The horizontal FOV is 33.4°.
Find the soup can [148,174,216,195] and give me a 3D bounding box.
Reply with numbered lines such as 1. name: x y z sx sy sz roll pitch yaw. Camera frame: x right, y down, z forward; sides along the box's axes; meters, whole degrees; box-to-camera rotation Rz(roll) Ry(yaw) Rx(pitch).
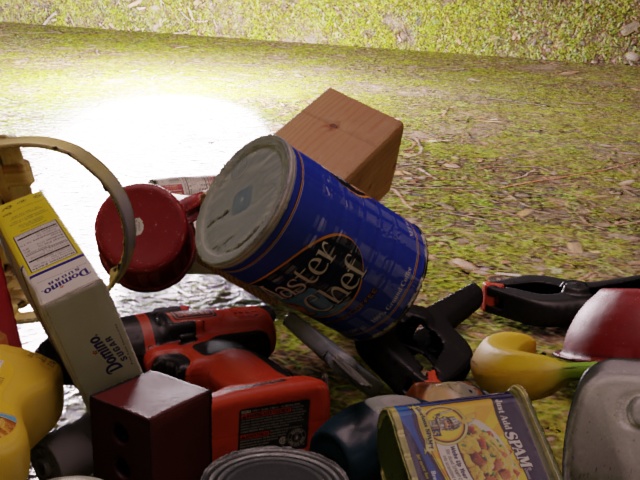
1. soup can: -0.130 -0.037 1.148 0.102 0.068 0.069 -5 19 -20

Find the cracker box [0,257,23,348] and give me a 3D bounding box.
1. cracker box: -0.300 0.022 0.710 0.163 0.214 0.072 -10 -13 -33

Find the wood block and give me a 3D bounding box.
1. wood block: -0.015 -0.045 0.988 0.091 0.090 0.205 28 46 18

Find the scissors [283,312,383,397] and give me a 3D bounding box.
1. scissors: 0.026 0.093 0.723 0.096 0.016 0.202 40 -4 -22

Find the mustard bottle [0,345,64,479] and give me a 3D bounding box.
1. mustard bottle: -0.202 0.114 0.574 0.096 0.058 0.191 2 14 -3

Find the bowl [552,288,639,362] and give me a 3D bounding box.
1. bowl: 0.259 0.065 0.808 0.162 0.055 0.162 1 -2 0

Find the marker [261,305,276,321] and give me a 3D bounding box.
1. marker: -0.086 0.074 0.879 0.120 0.020 0.020 -13 23 -39

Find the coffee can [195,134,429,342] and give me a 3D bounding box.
1. coffee can: -0.005 0.001 0.778 0.140 0.103 0.103 31 1 -33

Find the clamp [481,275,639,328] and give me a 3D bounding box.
1. clamp: 0.231 0.058 0.934 0.171 0.039 0.120 -2 12 -2

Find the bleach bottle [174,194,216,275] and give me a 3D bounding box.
1. bleach bottle: -0.061 0.002 1.044 0.251 0.068 0.102 6 23 3

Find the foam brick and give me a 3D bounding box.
1. foam brick: -0.098 0.124 0.626 0.053 0.078 0.051 12 21 35

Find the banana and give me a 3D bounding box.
1. banana: 0.143 0.092 0.774 0.069 0.037 0.198 2 2 -2

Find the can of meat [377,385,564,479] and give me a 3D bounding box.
1. can of meat: 0.084 0.136 0.597 0.083 0.057 0.102 -5 48 -13

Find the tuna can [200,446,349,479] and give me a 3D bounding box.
1. tuna can: -0.026 0.153 0.613 0.086 0.034 0.086 2 17 -1

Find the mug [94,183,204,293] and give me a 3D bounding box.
1. mug: -0.146 -0.009 0.956 0.117 0.093 0.081 -29 -7 -9

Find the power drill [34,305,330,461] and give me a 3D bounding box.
1. power drill: -0.091 0.097 0.745 0.184 0.057 0.188 -7 20 -26

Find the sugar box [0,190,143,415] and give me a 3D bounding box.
1. sugar box: -0.166 0.038 0.703 0.048 0.093 0.176 -27 30 -18

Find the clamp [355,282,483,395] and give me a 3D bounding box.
1. clamp: 0.061 0.066 0.855 0.164 0.036 0.210 16 23 -4
